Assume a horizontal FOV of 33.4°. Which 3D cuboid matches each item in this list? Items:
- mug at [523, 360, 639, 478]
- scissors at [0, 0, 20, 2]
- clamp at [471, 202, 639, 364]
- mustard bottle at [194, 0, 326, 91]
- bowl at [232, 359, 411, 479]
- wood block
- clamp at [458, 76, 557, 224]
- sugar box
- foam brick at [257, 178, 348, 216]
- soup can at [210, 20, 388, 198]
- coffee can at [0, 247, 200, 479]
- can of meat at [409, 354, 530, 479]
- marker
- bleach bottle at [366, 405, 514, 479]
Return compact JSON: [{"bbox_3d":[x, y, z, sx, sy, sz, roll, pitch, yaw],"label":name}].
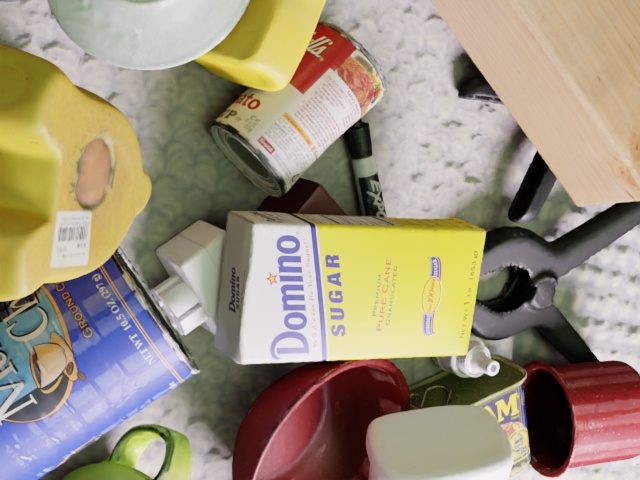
[{"bbox_3d":[0.211,0.147,0.874,0.081,0.117,0.093,-3,59,-21],"label":"mug"},{"bbox_3d":[-0.253,-0.161,0.579,0.201,0.016,0.096,16,93,-32],"label":"scissors"},{"bbox_3d":[0.178,0.027,0.857,0.209,0.036,0.165,10,104,-30],"label":"clamp"},{"bbox_3d":[-0.016,-0.190,0.662,0.058,0.096,0.191,27,87,-36],"label":"mustard bottle"},{"bbox_3d":[-0.009,0.144,0.753,0.161,0.055,0.162,-27,130,-37],"label":"bowl"},{"bbox_3d":[0.180,-0.133,0.763,0.090,0.091,0.206,-43,104,-18],"label":"wood block"},{"bbox_3d":[0.191,-0.090,0.840,0.171,0.039,0.120,-22,108,-22],"label":"clamp"},{"bbox_3d":[0.022,0.031,0.704,0.175,0.048,0.093,0,102,-30],"label":"sugar box"},{"bbox_3d":[-0.005,0.001,0.740,0.053,0.051,0.078,-49,120,-10],"label":"foam brick"},{"bbox_3d":[-0.014,-0.086,0.705,0.102,0.069,0.068,-46,119,-13],"label":"soup can"},{"bbox_3d":[-0.156,0.074,0.622,0.140,0.103,0.102,-34,117,-6],"label":"coffee can"},{"bbox_3d":[0.116,0.150,0.844,0.102,0.058,0.084,-20,114,-24],"label":"can of meat"},{"bbox_3d":[0.037,-0.031,0.776,0.020,0.020,0.121,-22,112,-25],"label":"marker"},{"bbox_3d":[0.074,0.235,0.800,0.102,0.068,0.251,-6,128,-15],"label":"bleach bottle"}]
